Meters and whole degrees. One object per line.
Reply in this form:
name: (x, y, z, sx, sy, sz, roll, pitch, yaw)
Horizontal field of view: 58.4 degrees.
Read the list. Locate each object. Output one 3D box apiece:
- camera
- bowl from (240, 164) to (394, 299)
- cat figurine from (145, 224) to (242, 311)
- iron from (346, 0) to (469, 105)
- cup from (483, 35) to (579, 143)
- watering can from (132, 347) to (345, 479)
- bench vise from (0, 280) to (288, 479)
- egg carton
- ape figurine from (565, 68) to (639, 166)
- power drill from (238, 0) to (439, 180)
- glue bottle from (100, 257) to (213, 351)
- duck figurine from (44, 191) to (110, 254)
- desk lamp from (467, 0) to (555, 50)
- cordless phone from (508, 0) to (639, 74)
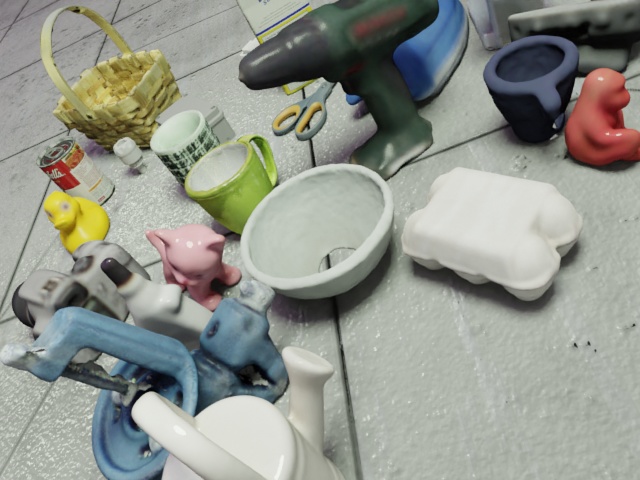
camera: (-0.310, 0.064, 0.701, 0.136, 0.101, 0.143, 7, 54, 34)
bowl: (0.005, 0.002, 0.598, 0.167, 0.075, 0.167, -16, 44, 16)
cat figurine: (-0.148, 0.017, 0.640, 0.127, 0.118, 0.067, 17, 61, 40)
iron: (0.120, -0.295, 0.764, 0.118, 0.142, 0.259, 12, 57, 37)
cup: (0.227, -0.141, 0.592, 0.091, 0.095, 0.117, -19, 43, 13)
watering can: (-0.054, 0.154, 0.399, 0.100, 0.195, 0.173, 1, 51, 30)
bench vise: (-0.137, 0.099, 0.479, 0.121, 0.220, 0.208, 7, 54, 35)
egg carton: (0.154, -0.008, 0.526, 0.149, 0.070, 0.107, 18, 61, 40)
ape figurine: (0.273, -0.122, 0.549, 0.076, 0.092, 0.078, 1, 51, 30)
power drill: (0.045, -0.171, 0.640, 0.230, 0.209, 0.075, -39, 43, -8)
glue bottle: (-0.148, 0.072, 0.545, 0.078, 0.174, 0.037, -20, 43, 12)
duck figurine: (-0.364, -0.037, 0.838, 0.077, 0.086, 0.104, -28, 42, 4)
desk lamp: (0.222, -0.348, 0.702, 0.117, 0.214, 0.203, -18, 44, 14)
cordless phone: (0.278, -0.280, 0.626, 0.147, 0.186, 0.094, 1, 51, 30)
